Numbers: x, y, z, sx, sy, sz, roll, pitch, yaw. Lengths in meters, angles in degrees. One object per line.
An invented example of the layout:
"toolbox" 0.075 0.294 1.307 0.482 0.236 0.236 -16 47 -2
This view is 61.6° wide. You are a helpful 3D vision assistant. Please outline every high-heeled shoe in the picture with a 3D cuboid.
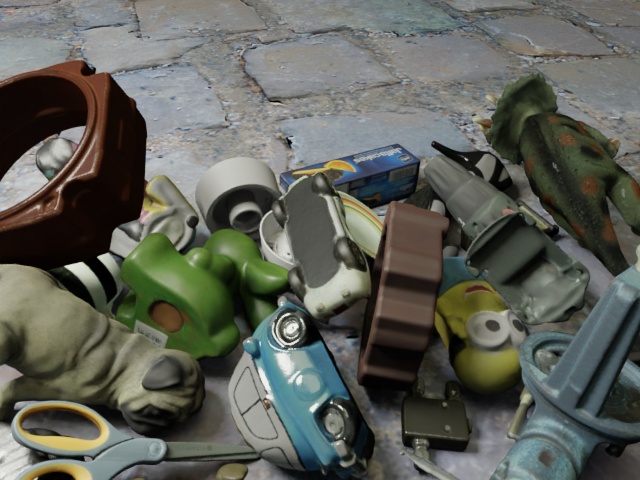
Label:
"high-heeled shoe" 0.193 -0.038 0.736 0.145 0.086 0.249 30 56 -12

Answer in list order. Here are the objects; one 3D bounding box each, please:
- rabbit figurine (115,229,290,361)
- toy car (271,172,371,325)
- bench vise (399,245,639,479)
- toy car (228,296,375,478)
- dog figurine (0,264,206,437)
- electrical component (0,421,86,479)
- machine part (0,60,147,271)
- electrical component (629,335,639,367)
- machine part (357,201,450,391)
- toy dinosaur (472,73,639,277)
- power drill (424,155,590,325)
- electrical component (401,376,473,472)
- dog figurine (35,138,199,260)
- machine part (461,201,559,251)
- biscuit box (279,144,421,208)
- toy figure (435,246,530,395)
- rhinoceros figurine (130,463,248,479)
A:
"rabbit figurine" -0.106 0.040 0.570 0.159 0.121 0.170 18 32 12
"toy car" -0.001 -0.002 0.570 0.073 0.056 0.202 -33 40 14
"bench vise" 0.199 0.114 0.412 0.223 0.240 0.129 -10 35 -39
"toy car" -0.025 0.141 0.473 0.103 0.109 0.162 -27 55 -1
"dog figurine" -0.202 0.089 0.468 0.191 0.172 0.121 1 50 9
"electrical component" -0.265 0.204 0.407 0.115 0.058 0.134 8 39 10
"machine part" -0.281 -0.072 0.529 0.202 0.087 0.201 -14 59 9
"electrical component" 0.335 0.107 0.542 0.119 0.074 0.048 -7 41 -7
"machine part" 0.077 0.055 0.520 0.056 0.179 0.179 12 40 3
"toy dinosaur" 0.312 -0.096 0.692 0.192 0.131 0.405 30 29 -14
"power drill" 0.192 -0.002 0.571 0.232 0.086 0.207 44 12 2
"electrical component" 0.107 0.168 0.495 0.063 0.021 0.094 6 39 3
"dog figurine" -0.267 -0.054 0.686 0.108 0.191 0.219 -55 31 -11
"machine part" 0.245 -0.013 0.712 0.139 0.039 0.084 -19 52 -27
"biscuit box" 0.044 -0.080 0.764 0.203 0.059 0.063 -17 42 -23
"toy figure" 0.155 0.078 0.564 0.082 0.089 0.180 -18 33 -4
"rhinoceros figurine" -0.070 0.219 0.360 0.190 0.112 0.073 -6 10 10
